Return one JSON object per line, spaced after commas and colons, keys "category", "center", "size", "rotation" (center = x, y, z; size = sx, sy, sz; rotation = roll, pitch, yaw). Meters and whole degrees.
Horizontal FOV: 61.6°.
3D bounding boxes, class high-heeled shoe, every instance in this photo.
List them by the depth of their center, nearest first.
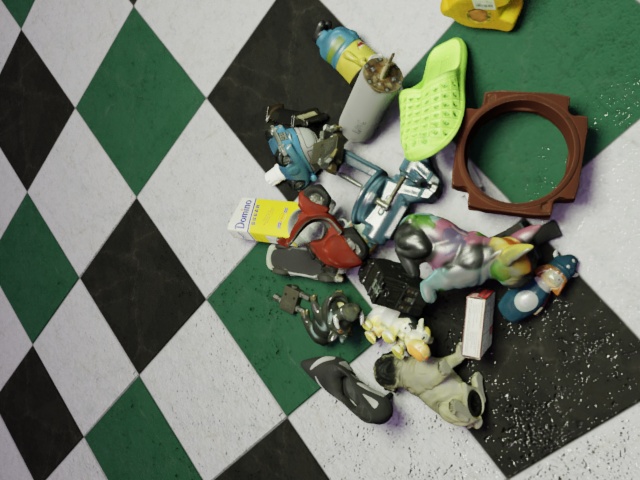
{"category": "high-heeled shoe", "center": [0.039, 0.310, 1.104], "size": [0.249, 0.145, 0.086], "rotation": [11, 100, 27]}

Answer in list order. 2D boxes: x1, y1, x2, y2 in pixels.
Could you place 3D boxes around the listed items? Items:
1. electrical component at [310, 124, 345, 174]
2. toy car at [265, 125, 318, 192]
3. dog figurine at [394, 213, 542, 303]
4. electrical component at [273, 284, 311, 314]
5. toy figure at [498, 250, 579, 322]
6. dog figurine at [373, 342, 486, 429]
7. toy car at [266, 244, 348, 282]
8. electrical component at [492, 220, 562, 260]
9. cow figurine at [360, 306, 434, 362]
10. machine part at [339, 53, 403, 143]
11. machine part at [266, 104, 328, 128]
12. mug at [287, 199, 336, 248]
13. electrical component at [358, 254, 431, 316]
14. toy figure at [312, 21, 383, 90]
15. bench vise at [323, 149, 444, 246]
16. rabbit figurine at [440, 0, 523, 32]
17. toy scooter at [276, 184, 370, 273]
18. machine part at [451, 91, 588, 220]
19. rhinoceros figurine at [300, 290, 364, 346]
{"category": "electrical component", "center": [0.015, -0.177, 1.039], "size": [0.078, 0.045, 0.102], "rotation": [-3, 64, 37]}
{"category": "toy car", "center": [-0.044, -0.183, 1.118], "size": [0.103, 0.161, 0.109], "rotation": [-25, 62, 0]}
{"category": "dog figurine", "center": [0.258, 0.011, 0.915], "size": [0.219, 0.108, 0.191], "rotation": [-26, 101, 39]}
{"category": "electrical component", "center": [-0.065, 0.132, 1.219], "size": [0.094, 0.021, 0.063], "rotation": [23, 105, 27]}
{"category": "toy figure", "center": [0.384, 0.083, 0.936], "size": [0.064, 0.058, 0.154], "rotation": [35, 115, -19]}
{"category": "dog figurine", "center": [0.207, 0.292, 1.045], "size": [0.191, 0.121, 0.172], "rotation": [-24, 79, 44]}
{"category": "toy car", "center": [-0.029, 0.047, 1.172], "size": [0.202, 0.056, 0.073], "rotation": [7, 91, 28]}
{"category": "electrical component", "center": [0.360, 0.006, 0.946], "size": [0.119, 0.048, 0.075], "rotation": [-25, 83, 31]}
{"category": "cow figurine", "center": [0.163, 0.173, 1.035], "size": [0.168, 0.098, 0.068], "rotation": [21, 143, 50]}
{"category": "machine part", "center": [0.091, -0.255, 1.000], "size": [0.079, 0.079, 0.243], "rotation": [60, 157, 12]}
{"category": "machine part", "center": [-0.056, -0.264, 1.152], "size": [0.139, 0.084, 0.039], "rotation": [18, 129, 36]}
{"category": "mug", "center": [-0.004, -0.042, 1.117], "size": [0.081, 0.107, 0.109], "rotation": [35, 107, 14]}
{"category": "electrical component", "center": [0.150, 0.087, 1.026], "size": [0.115, 0.134, 0.058], "rotation": [-115, 45, -60]}
{"category": "toy figure", "center": [0.062, -0.358, 1.063], "size": [0.180, 0.082, 0.089], "rotation": [41, 148, 13]}
{"category": "bench vise", "center": [0.108, -0.118, 1.042], "size": [0.241, 0.129, 0.223], "rotation": [31, 107, 20]}
{"category": "rabbit figurine", "center": [0.284, -0.460, 0.926], "size": [0.163, 0.121, 0.173], "rotation": [16, 89, 37]}
{"category": "toy scooter", "center": [-0.002, -0.003, 1.022], "size": [0.135, 0.075, 0.183], "rotation": [-38, 97, 6]}
{"category": "machine part", "center": [0.330, -0.141, 0.900], "size": [0.202, 0.087, 0.201], "rotation": [9, 91, 17]}
{"category": "rhinoceros figurine", "center": [0.023, 0.162, 1.095], "size": [0.190, 0.073, 0.112], "rotation": [130, 132, -57]}
